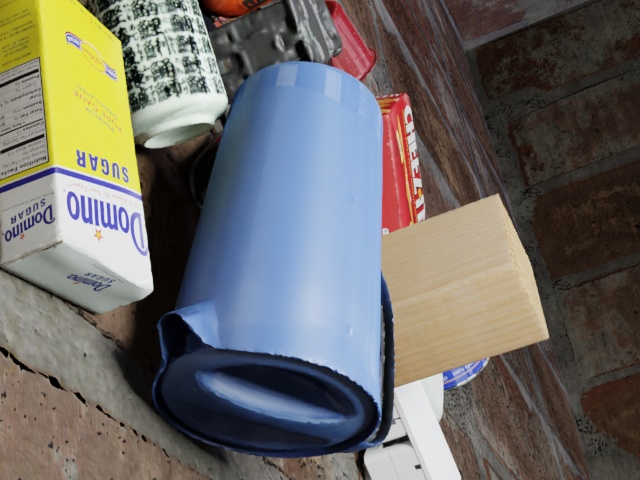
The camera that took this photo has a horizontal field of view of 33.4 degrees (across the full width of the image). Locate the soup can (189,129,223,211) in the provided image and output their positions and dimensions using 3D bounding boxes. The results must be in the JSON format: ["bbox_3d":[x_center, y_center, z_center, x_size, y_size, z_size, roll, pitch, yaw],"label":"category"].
[{"bbox_3d":[-0.058,-0.058,0.841,0.102,0.068,0.068,-68,136,-69],"label":"soup can"}]

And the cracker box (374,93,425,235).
[{"bbox_3d":[0.064,-0.062,1.126,0.213,0.072,0.164,-53,136,-73],"label":"cracker box"}]

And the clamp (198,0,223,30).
[{"bbox_3d":[-0.132,-0.209,0.843,0.171,0.039,0.120,50,30,-34],"label":"clamp"}]

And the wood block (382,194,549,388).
[{"bbox_3d":[0.067,0.054,0.862,0.091,0.206,0.090,-92,156,-49],"label":"wood block"}]

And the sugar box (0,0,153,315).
[{"bbox_3d":[-0.140,-0.055,0.595,0.093,0.048,0.176,41,31,-61],"label":"sugar box"}]

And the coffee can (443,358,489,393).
[{"bbox_3d":[0.117,0.087,1.192,0.102,0.103,0.140,-73,140,-66],"label":"coffee can"}]

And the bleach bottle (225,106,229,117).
[{"bbox_3d":[-0.017,-0.050,0.988,0.102,0.068,0.251,-74,143,-64],"label":"bleach bottle"}]

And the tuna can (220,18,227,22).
[{"bbox_3d":[-0.099,-0.253,1.018,0.086,0.034,0.086,-21,90,-75],"label":"tuna can"}]

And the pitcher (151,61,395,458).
[{"bbox_3d":[-0.014,0.011,0.686,0.149,0.145,0.242,95,2,-54],"label":"pitcher"}]

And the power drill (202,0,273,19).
[{"bbox_3d":[-0.068,-0.214,0.741,0.187,0.185,0.057,-3,76,-64],"label":"power drill"}]

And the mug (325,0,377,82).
[{"bbox_3d":[0.002,-0.229,1.257,0.081,0.093,0.117,53,-9,-33],"label":"mug"}]
